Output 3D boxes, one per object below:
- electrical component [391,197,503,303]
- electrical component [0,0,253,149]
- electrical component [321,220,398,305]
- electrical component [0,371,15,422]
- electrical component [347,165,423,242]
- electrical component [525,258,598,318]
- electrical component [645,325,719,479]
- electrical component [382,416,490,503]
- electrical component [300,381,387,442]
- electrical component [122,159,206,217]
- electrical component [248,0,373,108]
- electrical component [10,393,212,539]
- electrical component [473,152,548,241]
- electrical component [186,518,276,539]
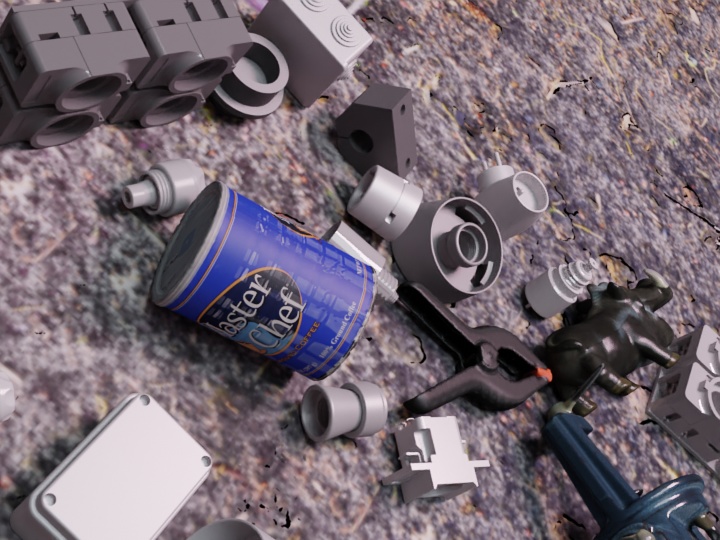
[{"bbox_3d":[0.081,-0.019,0.990,0.099,0.064,0.099,9,74,-37],"label":"electrical component"},{"bbox_3d":[-0.185,-0.154,0.821,0.186,0.105,0.060,-20,79,-41],"label":"electrical component"},{"bbox_3d":[0.000,0.000,0.917,0.081,0.043,0.043,41,49,-12],"label":"electrical component"},{"bbox_3d":[-0.256,0.085,0.689,0.061,0.035,0.035,-7,71,-36],"label":"electrical component"},{"bbox_3d":[0.021,-0.061,0.959,0.047,0.055,0.055,31,51,-15],"label":"electrical component"},{"bbox_3d":[0.195,0.014,1.034,0.040,0.078,0.040,31,38,-28],"label":"electrical component"},{"bbox_3d":[0.393,0.157,1.110,0.186,0.060,0.105,41,49,-11],"label":"electrical component"},{"bbox_3d":[0.059,0.153,0.880,0.081,0.042,0.063,5,60,-35],"label":"electrical component"},{"bbox_3d":[-0.012,0.111,0.847,0.055,0.045,0.045,1,66,-37],"label":"electrical component"},{"bbox_3d":[-0.154,-0.062,0.837,0.062,0.043,0.043,-17,77,-39],"label":"electrical component"},{"bbox_3d":[-0.046,-0.205,0.958,0.099,0.100,0.048,47,61,-6],"label":"electrical component"},{"bbox_3d":[-0.162,0.145,0.710,0.078,0.057,0.113,46,48,-7],"label":"electrical component"},{"bbox_3d":[0.134,-0.074,1.033,0.043,0.077,0.079,2,65,-35],"label":"electrical component"},{"bbox_3d":[-0.085,0.216,0.705,0.064,0.099,0.099,34,50,-25],"label":"electrical component"}]
